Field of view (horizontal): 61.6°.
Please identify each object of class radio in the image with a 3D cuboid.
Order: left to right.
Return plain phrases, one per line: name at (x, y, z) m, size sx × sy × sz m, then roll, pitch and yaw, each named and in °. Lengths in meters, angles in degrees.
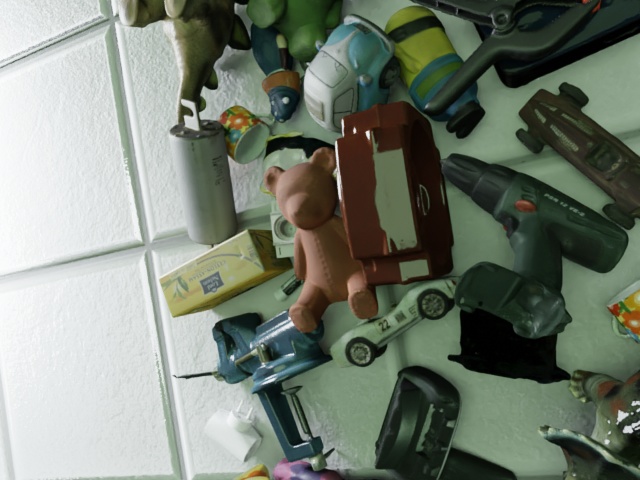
radio at (0.301, -0.283, 0.627) m, size 0.230 × 0.073 × 0.131 m, roll -22°, pitch 83°, yaw 22°

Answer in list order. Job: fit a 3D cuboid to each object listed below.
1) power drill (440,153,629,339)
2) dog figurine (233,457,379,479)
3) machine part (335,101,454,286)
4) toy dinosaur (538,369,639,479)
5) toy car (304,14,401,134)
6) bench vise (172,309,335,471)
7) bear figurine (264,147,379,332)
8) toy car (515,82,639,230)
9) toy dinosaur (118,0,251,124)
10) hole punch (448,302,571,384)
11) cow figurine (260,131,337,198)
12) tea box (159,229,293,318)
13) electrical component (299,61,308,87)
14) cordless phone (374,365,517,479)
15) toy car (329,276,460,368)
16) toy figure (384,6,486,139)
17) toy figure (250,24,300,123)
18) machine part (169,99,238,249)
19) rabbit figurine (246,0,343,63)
power drill at (0.217, 0.000, 0.607) m, size 0.232 × 0.207 × 0.085 m, roll 26°, pitch 131°, yaw 12°
dog figurine at (0.004, 0.357, 0.699) m, size 0.219 × 0.191 × 0.108 m, roll -8°, pitch 81°, yaw 37°
machine part at (0.093, -0.050, 0.641) m, size 0.087 × 0.201 × 0.201 m, roll -11°, pitch 87°, yaw 23°
toy dinosaur at (0.380, 0.153, 0.532) m, size 0.405 × 0.192 × 0.131 m, roll -42°, pitch 78°, yaw 18°
toy car at (0.029, -0.194, 0.687) m, size 0.109 × 0.103 × 0.161 m, roll 50°, pitch 151°, yaw 30°
bench vise at (-0.063, 0.208, 0.754) m, size 0.224 × 0.129 × 0.240 m, roll -30°, pitch 76°, yaw 23°
bear figurine at (-0.001, -0.004, 0.674) m, size 0.120 × 0.132 × 0.195 m, roll -14°, pitch 114°, yaw 18°
toy car at (0.323, -0.102, 0.630) m, size 0.202 × 0.053 × 0.089 m, roll 47°, pitch 109°, yaw 14°
toy dinosaur at (-0.168, -0.316, 0.746) m, size 0.105 × 0.198 × 0.470 m, roll 21°, pitch 104°, yaw 21°
hole punch at (0.232, 0.104, 0.658) m, size 0.142 × 0.092 × 0.115 m, roll 3°, pitch 122°, yaw 19°
cow figurine at (-0.002, -0.108, 0.755) m, size 0.168 × 0.068 × 0.098 m, roll -1°, pitch 84°, yaw 21°
tea box at (-0.138, 0.049, 0.792) m, size 0.170 × 0.098 × 0.068 m, roll -28°, pitch 80°, yaw 21°
electrical component at (0.008, -0.229, 0.771) m, size 0.063 × 0.021 × 0.094 m, roll -26°, pitch 80°, yaw 20°
cordless phone at (0.171, 0.257, 0.689) m, size 0.184 × 0.088 × 0.146 m, roll 18°, pitch 96°, yaw 10°
toy car at (0.102, 0.105, 0.706) m, size 0.202 × 0.073 × 0.056 m, roll -38°, pitch 77°, yaw 18°
toy figure at (0.145, -0.216, 0.686) m, size 0.089 × 0.082 × 0.180 m, roll -34°, pitch 70°, yaw 0°
toy figure at (-0.061, -0.245, 0.779) m, size 0.058 × 0.064 × 0.154 m, roll -14°, pitch 87°, yaw -8°
machine part at (-0.165, -0.082, 0.775) m, size 0.079 × 0.079 × 0.242 m, roll 13°, pitch 125°, yaw 22°
rabbit figurine at (0.012, -0.342, 0.709) m, size 0.170 × 0.121 × 0.159 m, roll -20°, pitch 37°, yaw 48°
